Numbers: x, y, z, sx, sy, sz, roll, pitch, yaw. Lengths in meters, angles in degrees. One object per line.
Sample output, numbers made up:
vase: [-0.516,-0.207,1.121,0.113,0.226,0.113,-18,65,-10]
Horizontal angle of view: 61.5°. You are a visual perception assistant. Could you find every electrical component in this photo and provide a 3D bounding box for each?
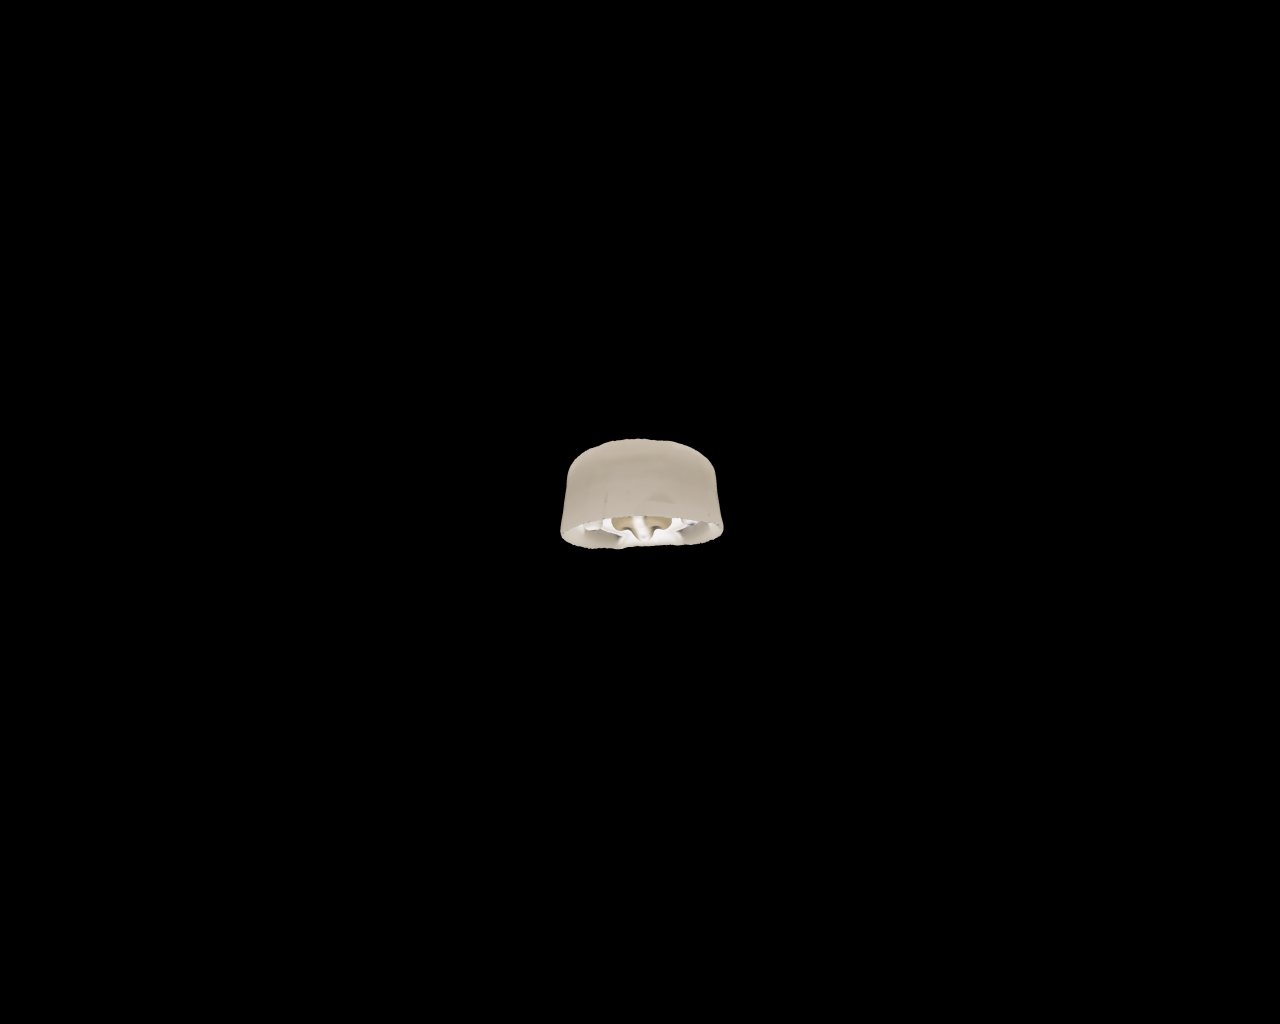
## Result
electrical component: [0.001,-0.003,0.650,0.099,0.064,0.099,0,-26,0]
